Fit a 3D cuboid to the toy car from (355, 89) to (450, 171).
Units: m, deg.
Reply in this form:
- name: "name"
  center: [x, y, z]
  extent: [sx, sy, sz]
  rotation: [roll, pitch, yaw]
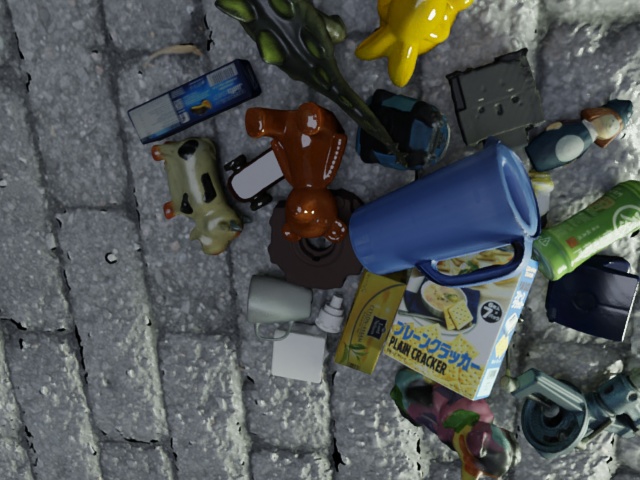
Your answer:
- name: "toy car"
  center: [0.132, -0.153, 0.775]
  extent: [0.103, 0.162, 0.109]
  rotation: [1, 104, -37]

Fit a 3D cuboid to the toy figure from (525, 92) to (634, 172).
- name: "toy figure"
  center: [0.373, -0.149, 0.764]
  extent: [0.154, 0.058, 0.064]
  rotation: [-28, 139, 15]

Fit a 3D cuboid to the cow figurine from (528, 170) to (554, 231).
- name: "cow figurine"
  center: [0.259, -0.054, 0.808]
  extent: [0.167, 0.068, 0.098]
  rotation: [1, 113, 11]

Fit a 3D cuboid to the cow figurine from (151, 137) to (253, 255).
- name: "cow figurine"
  center: [-0.188, -0.070, 0.874]
  extent: [0.127, 0.085, 0.194]
  rotation: [-7, 102, 14]

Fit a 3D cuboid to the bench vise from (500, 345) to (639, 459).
- name: "bench vise"
  center: [0.390, 0.255, 0.841]
  extent: [0.240, 0.129, 0.223]
  rotation: [30, 130, -20]

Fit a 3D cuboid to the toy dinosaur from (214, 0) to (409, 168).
- name: "toy dinosaur"
  center: [-0.041, -0.279, 0.721]
  extent: [0.471, 0.198, 0.105]
  rotation: [43, 112, -3]

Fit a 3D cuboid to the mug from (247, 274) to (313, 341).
- name: "mug"
  center: [-0.066, 0.114, 0.901]
  extent: [0.107, 0.080, 0.109]
  rotation: [3, 71, 1]

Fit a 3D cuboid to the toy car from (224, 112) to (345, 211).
- name: "toy car"
  center: [-0.055, -0.128, 0.841]
  extent: [0.202, 0.053, 0.089]
  rotation: [-34, 97, 6]

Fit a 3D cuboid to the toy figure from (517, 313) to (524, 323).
- name: "toy figure"
  center: [0.235, 0.144, 0.866]
  extent: [0.180, 0.082, 0.089]
  rotation: [-44, 76, 27]

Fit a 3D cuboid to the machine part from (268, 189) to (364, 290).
- name: "machine part"
  center: [-0.002, -0.003, 0.874]
  extent: [0.179, 0.056, 0.179]
  rotation: [3, 108, 10]

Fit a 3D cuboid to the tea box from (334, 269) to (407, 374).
- name: "tea box"
  center: [0.083, 0.118, 0.875]
  extent: [0.068, 0.098, 0.169]
  rotation: [20, 108, 4]

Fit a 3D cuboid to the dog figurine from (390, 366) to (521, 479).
- name: "dog figurine"
  center: [0.206, 0.288, 0.843]
  extent: [0.192, 0.219, 0.108]
  rotation: [11, 105, 5]

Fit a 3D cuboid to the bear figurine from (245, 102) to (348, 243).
- name: "bear figurine"
  center: [-0.027, -0.087, 0.763]
  extent: [0.120, 0.132, 0.195]
  rotation: [5, 98, 25]

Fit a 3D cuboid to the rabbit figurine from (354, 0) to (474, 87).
- name: "rabbit figurine"
  center: [0.115, -0.293, 0.702]
  extent: [0.122, 0.173, 0.162]
  rotation: [36, 105, -7]

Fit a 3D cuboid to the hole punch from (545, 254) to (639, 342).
- name: "hole punch"
  center: [0.410, 0.083, 0.813]
  extent: [0.116, 0.092, 0.142]
  rotation: [7, 111, 11]

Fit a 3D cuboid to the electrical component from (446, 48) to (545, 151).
- name: "electrical component"
  center: [0.253, -0.191, 0.770]
  extent: [0.115, 0.058, 0.134]
  rotation: [-17, 103, 17]

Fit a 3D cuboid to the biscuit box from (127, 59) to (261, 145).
- name: "biscuit box"
  center: [-0.194, -0.214, 0.838]
  extent: [0.203, 0.063, 0.059]
  rotation: [-19, 102, 15]
